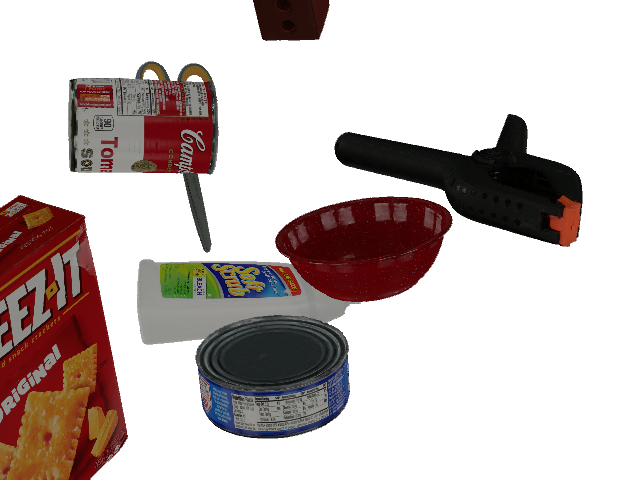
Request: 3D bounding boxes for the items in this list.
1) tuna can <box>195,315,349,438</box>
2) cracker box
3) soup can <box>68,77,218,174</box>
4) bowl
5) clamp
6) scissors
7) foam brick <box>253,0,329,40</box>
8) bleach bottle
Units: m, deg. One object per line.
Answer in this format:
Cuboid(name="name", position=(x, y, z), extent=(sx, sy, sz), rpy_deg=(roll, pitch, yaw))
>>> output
Cuboid(name="tuna can", position=(-0.026, 0.076, 0.601), extent=(0.086, 0.034, 0.086), rpy_deg=(-3, 22, 1))
Cuboid(name="cracker box", position=(-0.219, 0.103, 0.743), extent=(0.072, 0.214, 0.164), rpy_deg=(15, 37, 25))
Cuboid(name="soup can", position=(-0.129, -0.082, 0.769), extent=(0.102, 0.068, 0.069), rpy_deg=(0, 0, -14))
Cuboid(name="bowl", position=(0.043, 0.012, 0.972), extent=(0.162, 0.055, 0.162), rpy_deg=(-9, 21, 3))
Cuboid(name="clamp", position=(0.111, -0.047, 0.763), extent=(0.164, 0.036, 0.210), rpy_deg=(-7, 25, -14))
Cuboid(name="scissors", position=(-0.127, -0.098, 1.114), extent=(0.096, 0.202, 0.016), rpy_deg=(-33, 14, -33))
Cuboid(name="foam brick", position=(-0.027, -0.214, 0.900), extent=(0.053, 0.051, 0.078), rpy_deg=(2, -39, 14))
Cuboid(name="bleach bottle", position=(-0.074, 0.060, 1.187), extent=(0.250, 0.068, 0.102), rpy_deg=(-5, 35, -4))
